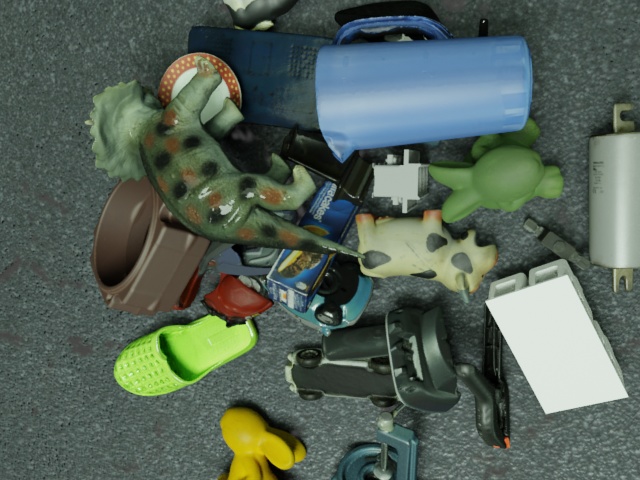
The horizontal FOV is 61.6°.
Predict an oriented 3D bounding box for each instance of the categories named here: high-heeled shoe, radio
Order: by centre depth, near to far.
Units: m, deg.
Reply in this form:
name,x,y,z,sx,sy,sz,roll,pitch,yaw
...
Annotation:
name,x,y,z,sx,sy,sz,roll,pitch,yaw
high-heeled shoe,0.133,-0.244,0.748,0.249,0.086,0.145,20,134,28
radio,-0.079,-0.233,0.787,0.230,0.073,0.131,10,101,14

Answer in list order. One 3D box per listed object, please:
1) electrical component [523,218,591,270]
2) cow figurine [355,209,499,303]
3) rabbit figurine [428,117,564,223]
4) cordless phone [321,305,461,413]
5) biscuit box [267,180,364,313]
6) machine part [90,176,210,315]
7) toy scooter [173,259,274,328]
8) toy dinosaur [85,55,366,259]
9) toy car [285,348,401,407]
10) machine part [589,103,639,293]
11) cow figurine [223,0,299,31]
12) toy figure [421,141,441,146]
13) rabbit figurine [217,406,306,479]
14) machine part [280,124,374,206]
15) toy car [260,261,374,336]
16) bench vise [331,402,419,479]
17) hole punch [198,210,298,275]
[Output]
name,x,y,z,sx,sy,sz,roll,pitch,yaw
electrical component,0.316,0.004,0.722,0.094,0.063,0.021,38,105,8
cow figurine,0.150,0.021,0.758,0.195,0.085,0.127,-1,92,12
rabbit figurine,0.221,-0.090,0.678,0.159,0.170,0.121,-16,93,15
cordless phone,0.093,0.169,0.750,0.184,0.088,0.147,-9,52,7
biscuit box,-0.002,-0.002,0.745,0.059,0.062,0.203,22,61,11
machine part,-0.261,-0.006,0.807,0.201,0.087,0.202,-57,47,14
toy scooter,-0.164,0.076,0.840,0.184,0.075,0.135,35,90,13
toy dinosaur,-0.140,-0.078,0.676,0.192,0.131,0.405,-40,79,-3
toy car,0.043,0.208,0.826,0.202,0.056,0.073,1,105,15
machine part,0.387,-0.052,0.689,0.079,0.079,0.243,-2,98,15
cow figurine,-0.057,-0.360,0.765,0.167,0.068,0.098,-10,101,19
toy figure,0.108,-0.186,0.755,0.155,0.057,0.064,29,74,10
rabbit figurine,-0.110,0.353,0.858,0.162,0.121,0.173,-13,76,13
machine part,0.009,-0.103,0.744,0.139,0.039,0.084,29,67,1
toy car,-0.009,0.083,0.796,0.162,0.109,0.102,21,137,9
bench vise,0.117,0.353,0.783,0.224,0.129,0.240,15,121,31
hole punch,-0.103,-0.007,0.782,0.092,0.142,0.116,32,147,-27
